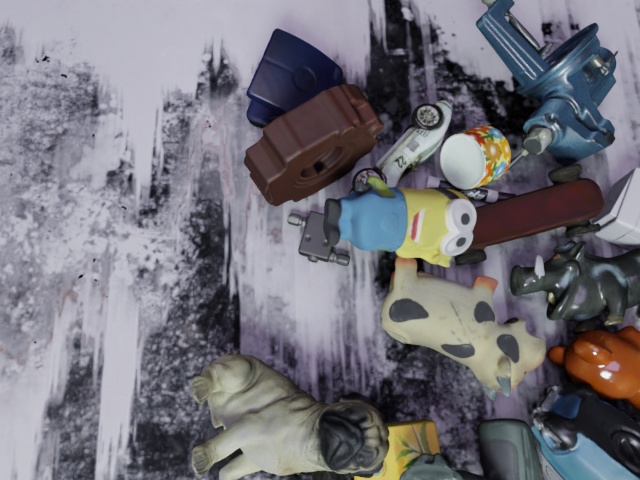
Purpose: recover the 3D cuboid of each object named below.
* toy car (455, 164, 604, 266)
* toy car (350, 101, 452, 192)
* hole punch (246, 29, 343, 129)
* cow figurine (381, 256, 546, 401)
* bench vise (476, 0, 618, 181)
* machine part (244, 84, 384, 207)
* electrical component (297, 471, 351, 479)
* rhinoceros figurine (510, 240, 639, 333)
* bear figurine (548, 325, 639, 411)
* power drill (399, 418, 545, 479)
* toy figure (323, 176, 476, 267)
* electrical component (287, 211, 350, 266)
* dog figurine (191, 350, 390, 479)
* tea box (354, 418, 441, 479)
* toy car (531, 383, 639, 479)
[{"bbox_3d":[0.244,-0.028,0.669,0.202,0.053,0.089,-17,84,12],"label":"toy car"},{"bbox_3d":[0.102,-0.099,0.691,0.056,0.073,0.202,41,79,7],"label":"toy car"},{"bbox_3d":[-0.034,-0.205,0.722,0.116,0.092,0.142,19,72,3],"label":"hole punch"},{"bbox_3d":[0.166,0.106,0.628,0.195,0.085,0.127,16,69,4],"label":"cow figurine"},{"bbox_3d":[0.278,-0.216,0.686,0.240,0.129,0.223,47,72,-5],"label":"bench vise"},{"bbox_3d":[-0.007,-0.108,0.653,0.179,0.179,0.056,-30,79,-6],"label":"machine part"},{"bbox_3d":[0.003,0.275,0.593,0.045,0.078,0.102,0,68,-18],"label":"electrical component"},{"bbox_3d":[0.328,0.051,0.642,0.190,0.073,0.112,-6,75,0],"label":"rhinoceros figurine"},{"bbox_3d":[0.372,0.149,0.594,0.196,0.120,0.132,40,75,17],"label":"bear figurine"},{"bbox_3d":[0.172,0.293,0.529,0.207,0.086,0.232,17,62,-34],"label":"power drill"},{"bbox_3d":[0.092,-0.027,0.614,0.180,0.082,0.089,1,43,-10],"label":"toy figure"},{"bbox_3d":[-0.001,-0.002,0.696,0.094,0.021,0.063,16,76,6],"label":"electrical component"},{"bbox_3d":[-0.028,0.179,0.583,0.191,0.121,0.172,-14,56,5],"label":"dog figurine"},{"bbox_3d":[0.088,0.288,0.586,0.098,0.068,0.169,-8,75,0],"label":"tea box"},{"bbox_3d":[0.286,0.233,0.552,0.162,0.102,0.109,34,40,23],"label":"toy car"}]
